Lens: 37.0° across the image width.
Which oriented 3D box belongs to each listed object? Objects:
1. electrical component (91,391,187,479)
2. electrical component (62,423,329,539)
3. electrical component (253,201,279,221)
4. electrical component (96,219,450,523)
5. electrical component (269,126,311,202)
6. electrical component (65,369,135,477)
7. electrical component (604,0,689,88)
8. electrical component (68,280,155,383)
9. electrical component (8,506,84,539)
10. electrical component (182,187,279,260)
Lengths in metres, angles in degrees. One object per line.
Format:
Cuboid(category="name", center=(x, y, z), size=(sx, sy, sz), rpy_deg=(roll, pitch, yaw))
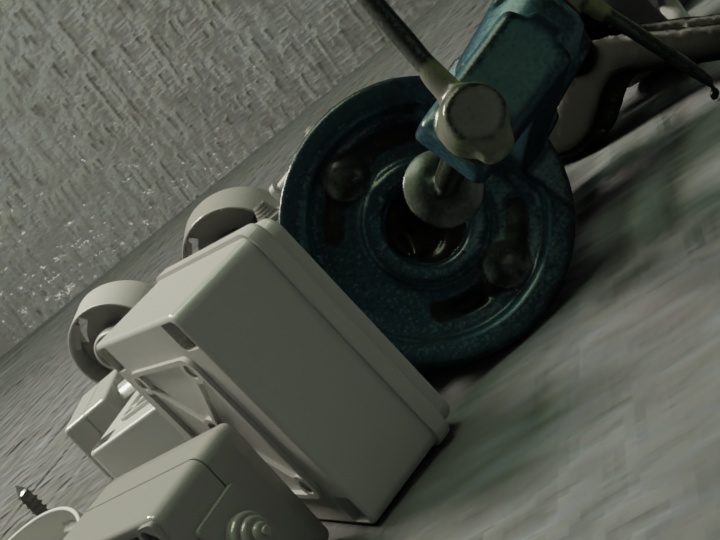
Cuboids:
Cuboid(category="electrical component", center=(-0.077, 0.067, 0.592), size=(0.109, 0.056, 0.108), rpy_deg=(-36, 12, 22))
Cuboid(category="electrical component", center=(-0.059, 0.100, 0.396), size=(0.096, 0.061, 0.061), rpy_deg=(-31, 15, 39))
Cuboid(category="electrical component", center=(-0.042, -0.013, 0.722), size=(0.043, 0.081, 0.043), rpy_deg=(-38, 12, 9))
Cuboid(category="electrical component", center=(-0.037, 0.044, 0.425), size=(0.056, 0.108, 0.109), rpy_deg=(-49, 14, -26))
Cuboid(category="electrical component", center=(0.001, -0.059, 0.720), size=(0.048, 0.100, 0.099), rpy_deg=(-48, 5, 36))
Cuboid(category="electrical component", center=(-0.165, 0.098, 0.785), size=(0.076, 0.047, 0.083), rpy_deg=(-40, 11, 2))
Cuboid(category="electrical component", center=(0.148, -0.155, 0.614), size=(0.064, 0.099, 0.099), rpy_deg=(-38, 10, 42))
Cuboid(category="electrical component", center=(-0.208, 0.057, 0.961), size=(0.099, 0.099, 0.064), rpy_deg=(-36, 18, 21))
Cuboid(category="electrical component", center=(-0.141, 0.159, 0.491), size=(0.099, 0.064, 0.099), rpy_deg=(-34, 27, 20))
Cuboid(category="electrical component", center=(-0.100, -0.019, 0.904), size=(0.099, 0.099, 0.064), rpy_deg=(-37, 18, 15))
